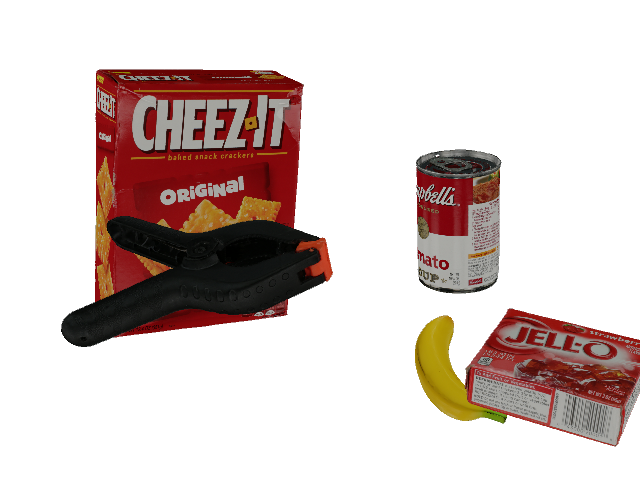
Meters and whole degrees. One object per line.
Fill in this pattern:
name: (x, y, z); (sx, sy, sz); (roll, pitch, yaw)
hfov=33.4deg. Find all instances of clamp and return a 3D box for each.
clamp: (-0.081, 0.025, 0.685); (0.172, 0.039, 0.120); (-1, 43, 20)

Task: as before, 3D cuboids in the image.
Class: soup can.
soup can: (0.112, -0.016, 0.870); (0.068, 0.102, 0.068); (-2, 21, 1)

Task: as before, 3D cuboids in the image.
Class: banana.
banana: (0.135, 0.138, 1.150); (0.069, 0.037, 0.198); (10, 26, -17)

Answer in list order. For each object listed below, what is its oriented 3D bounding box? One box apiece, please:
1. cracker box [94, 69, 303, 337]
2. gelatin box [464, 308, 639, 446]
cracker box: (-0.104, -0.034, 0.906); (0.163, 0.214, 0.072); (-4, 20, -27)
gelatin box: (0.137, 0.075, 0.611); (0.089, 0.030, 0.073); (14, 29, 24)
